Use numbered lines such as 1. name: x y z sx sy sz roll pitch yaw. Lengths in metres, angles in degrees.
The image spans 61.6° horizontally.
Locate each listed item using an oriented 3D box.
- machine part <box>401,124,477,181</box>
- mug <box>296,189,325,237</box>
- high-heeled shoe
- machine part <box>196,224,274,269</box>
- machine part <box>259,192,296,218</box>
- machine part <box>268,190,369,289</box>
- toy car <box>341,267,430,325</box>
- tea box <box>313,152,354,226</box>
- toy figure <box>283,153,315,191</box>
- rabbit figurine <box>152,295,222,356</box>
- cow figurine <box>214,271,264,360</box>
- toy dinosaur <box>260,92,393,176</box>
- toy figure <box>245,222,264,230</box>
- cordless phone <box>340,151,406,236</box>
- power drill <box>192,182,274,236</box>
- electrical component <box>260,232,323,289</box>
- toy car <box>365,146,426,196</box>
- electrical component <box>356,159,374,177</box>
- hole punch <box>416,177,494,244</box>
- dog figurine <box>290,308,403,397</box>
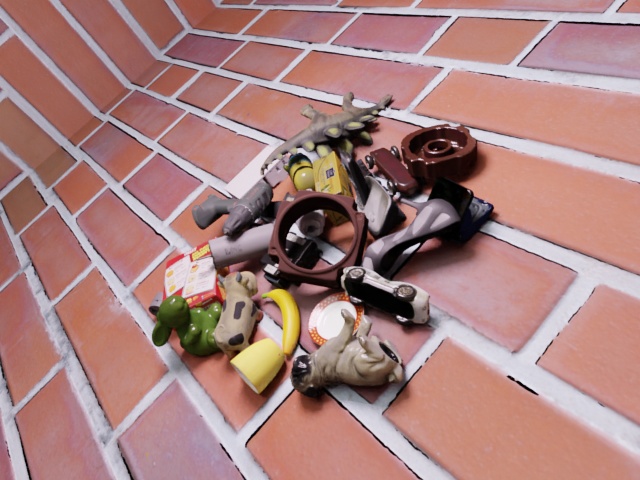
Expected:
1. machine part: 0.276 -0.205 1.248 0.179 0.055 0.179 -9 39 8
2. mug: -0.021 -0.062 1.309 0.081 0.109 0.107 2 30 -9
3. high-heeled shoe: 0.182 0.025 1.095 0.145 0.086 0.248 31 102 36
4. machine part: -0.190 0.015 1.345 0.243 0.079 0.079 -15 38 -13
5. machine part: -0.120 -0.090 1.474 0.139 0.039 0.084 -2 59 32
6. machine part: -0.002 -0.004 1.191 0.201 0.087 0.201 10 75 13
7. toy car: 0.126 0.107 1.061 0.202 0.073 0.056 19 38 37
8. tea box: 0.036 -0.130 1.350 0.068 0.098 0.170 -25 43 15
9. toy figure: -0.050 -0.182 1.468 0.082 0.089 0.180 -33 41 10
10. rabbit figurine: -0.314 0.185 1.247 0.159 0.170 0.121 -17 43 21
11. cow figurine: -0.189 0.157 1.218 0.086 0.127 0.195 -8 50 27
12. toy dinosaur: 0.018 -0.297 1.475 0.471 0.104 0.199 -29 41 -16
13. toy figure: -0.193 -0.028 1.449 0.155 0.057 0.064 12 37 46
14. cordless phone: 0.110 -0.112 1.212 0.089 0.184 0.147 -32 40 1
15. power drill: -0.241 -0.076 1.414 0.207 0.085 0.232 -9 27 39
16. electrical component: -0.075 0.051 1.290 0.115 0.058 0.134 22 67 48
17. toy car: 0.180 -0.169 1.316 0.089 0.053 0.202 -24 39 -7
18. electrical component: 0.104 -0.160 1.350 0.048 0.074 0.119 -34 37 6
19. hole punch: 0.284 -0.057 1.124 0.142 0.092 0.115 40 110 47
20. dog figurine: 0.045 0.248 1.000 0.190 0.121 0.173 -51 42 11
